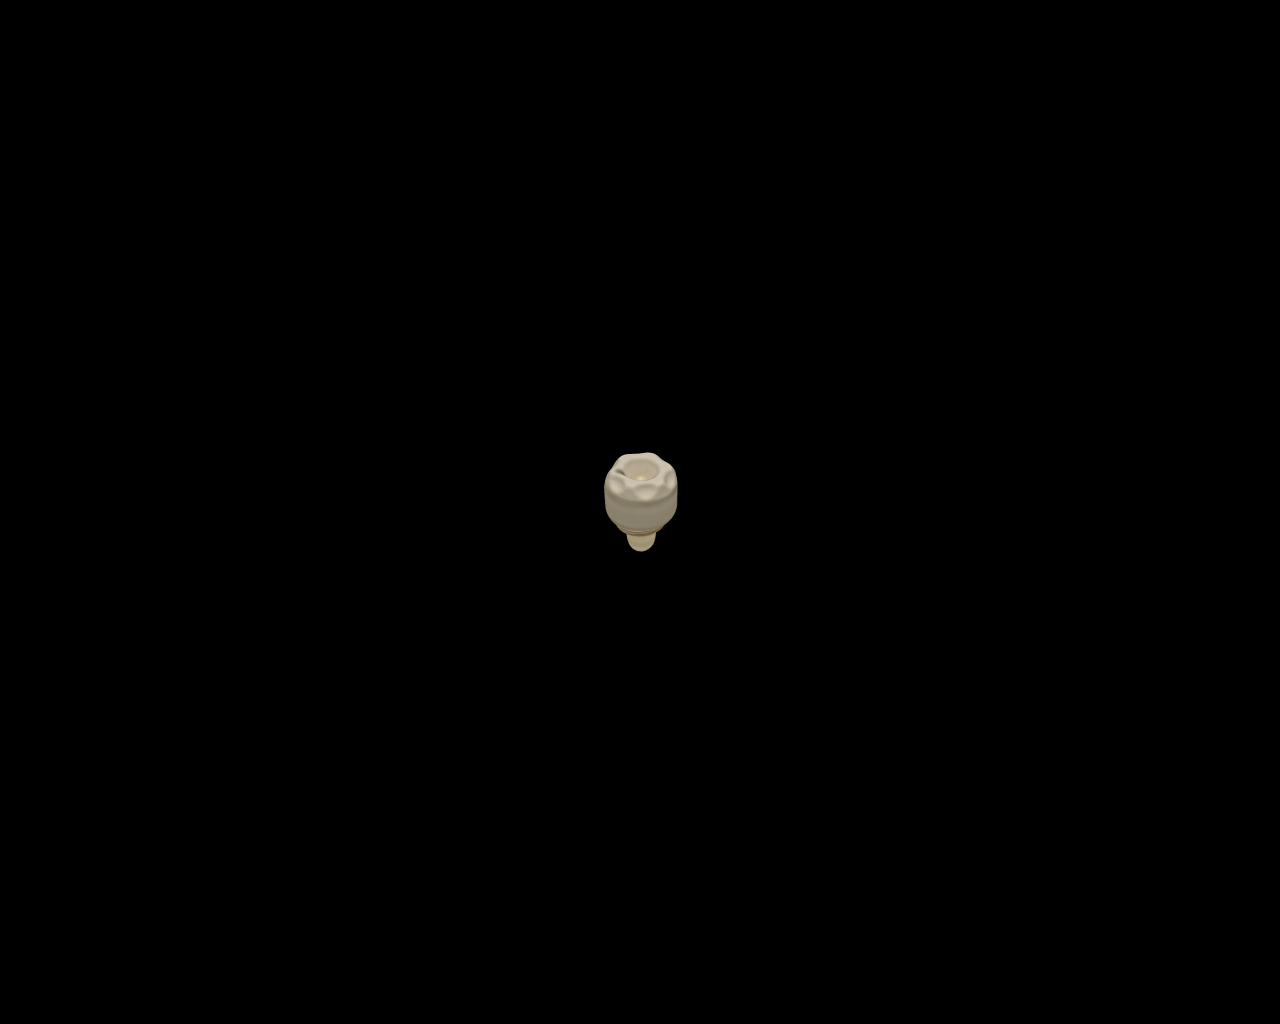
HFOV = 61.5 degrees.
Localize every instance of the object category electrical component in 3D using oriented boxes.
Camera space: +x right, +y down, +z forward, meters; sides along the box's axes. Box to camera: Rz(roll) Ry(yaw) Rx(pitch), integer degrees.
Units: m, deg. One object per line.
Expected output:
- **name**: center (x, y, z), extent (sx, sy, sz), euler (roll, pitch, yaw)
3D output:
- **electrical component**: center (0.001, -0.003, 0.650), extent (0.043, 0.062, 0.043), euler (0, 39, 0)
